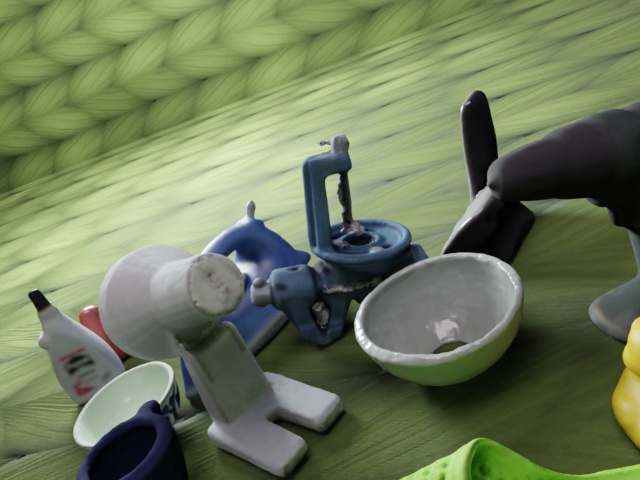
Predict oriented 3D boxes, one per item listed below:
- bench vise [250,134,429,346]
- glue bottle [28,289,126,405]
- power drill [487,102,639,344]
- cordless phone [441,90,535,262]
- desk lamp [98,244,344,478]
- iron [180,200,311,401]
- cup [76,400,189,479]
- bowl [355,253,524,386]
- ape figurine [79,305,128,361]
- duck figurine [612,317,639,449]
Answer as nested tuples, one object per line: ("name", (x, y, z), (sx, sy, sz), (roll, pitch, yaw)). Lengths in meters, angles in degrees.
("bench vise", (0.012, 0.005, 0.655), (0.208, 0.220, 0.121), (-34, 27, -20))
("glue bottle", (-0.332, 0.136, 0.759), (0.078, 0.173, 0.037), (-29, 25, -9))
("power drill", (0.266, -0.019, 0.489), (0.229, 0.209, 0.075), (-27, 25, -5))
("cordless phone", (0.187, -0.076, 0.700), (0.093, 0.185, 0.148), (-4, 32, 37))
("desk lamp", (-0.107, 0.102, 0.577), (0.202, 0.214, 0.118), (3, 36, 44))
("iron", (-0.121, 0.065, 0.748), (0.118, 0.142, 0.259), (-5, 31, 35))
("cup", (-0.157, 0.218, 0.534), (0.091, 0.095, 0.117), (-19, 25, 11))
("bowl", (0.123, 0.088, 0.565), (0.167, 0.075, 0.167), (-20, 25, 10))
("ape figurine", (-0.319, 0.135, 0.846), (0.077, 0.092, 0.076), (-8, 30, 32))
("duck figurine", (0.250, 0.100, 0.415), (0.077, 0.086, 0.104), (-13, 27, 22))
